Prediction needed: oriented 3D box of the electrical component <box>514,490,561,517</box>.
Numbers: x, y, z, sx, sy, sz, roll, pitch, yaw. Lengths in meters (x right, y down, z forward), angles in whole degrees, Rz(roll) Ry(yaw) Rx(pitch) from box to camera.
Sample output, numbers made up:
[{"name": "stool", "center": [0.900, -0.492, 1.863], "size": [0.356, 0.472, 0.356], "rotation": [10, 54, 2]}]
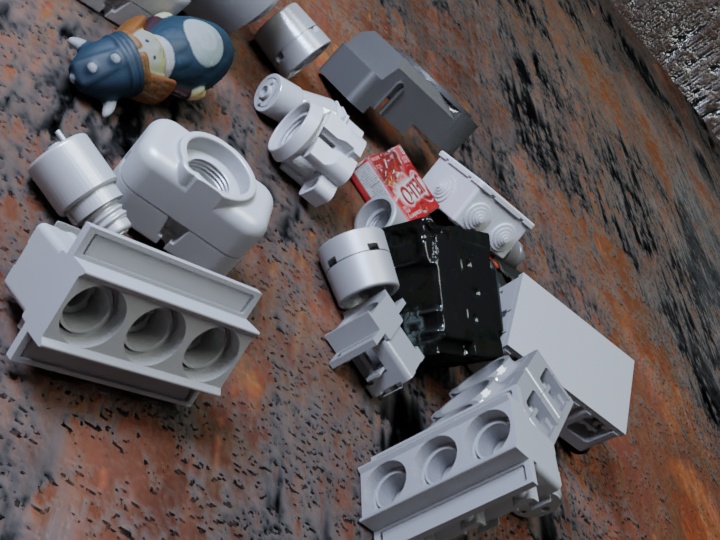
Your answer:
[{"name": "electrical component", "center": [0.141, 0.171, 0.894], "size": [0.045, 0.045, 0.055], "rotation": [36, 33, -36]}]

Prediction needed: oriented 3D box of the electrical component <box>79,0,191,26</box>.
[{"name": "electrical component", "center": [-0.171, -0.221, 0.784], "size": [0.095, 0.059, 0.053], "rotation": [29, 37, -44]}]

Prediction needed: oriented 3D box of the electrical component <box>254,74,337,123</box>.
[{"name": "electrical component", "center": [-0.057, -0.138, 0.910], "size": [0.065, 0.044, 0.044], "rotation": [25, 40, -40]}]

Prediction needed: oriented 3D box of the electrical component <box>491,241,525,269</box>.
[{"name": "electrical component", "center": [0.146, -0.022, 1.136], "size": [0.061, 0.035, 0.035], "rotation": [20, 43, -47]}]

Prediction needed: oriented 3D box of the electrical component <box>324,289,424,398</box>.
[{"name": "electrical component", "center": [0.013, 0.057, 0.808], "size": [0.063, 0.042, 0.081], "rotation": [57, 26, -8]}]

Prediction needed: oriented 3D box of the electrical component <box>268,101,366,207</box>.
[{"name": "electrical component", "center": [-0.037, -0.100, 0.875], "size": [0.057, 0.058, 0.078], "rotation": [39, 57, -25]}]

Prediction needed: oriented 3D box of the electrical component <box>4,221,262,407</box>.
[{"name": "electrical component", "center": [-0.123, 0.021, 0.579], "size": [0.121, 0.078, 0.063], "rotation": [25, 11, -47]}]

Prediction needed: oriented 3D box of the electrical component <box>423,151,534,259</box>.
[{"name": "electrical component", "center": [0.113, -0.064, 1.076], "size": [0.100, 0.048, 0.099], "rotation": [34, 8, -36]}]

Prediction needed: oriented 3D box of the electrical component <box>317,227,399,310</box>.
[{"name": "electrical component", "center": [0.000, 0.000, 0.836], "size": [0.055, 0.055, 0.047], "rotation": [11, 55, -56]}]

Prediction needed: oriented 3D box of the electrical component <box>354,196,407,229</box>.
[{"name": "electrical component", "center": [0.031, -0.030, 0.939], "size": [0.065, 0.044, 0.044], "rotation": [38, 31, -42]}]

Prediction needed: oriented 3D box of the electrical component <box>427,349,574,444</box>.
[{"name": "electrical component", "center": [0.097, 0.122, 0.822], "size": [0.061, 0.089, 0.150], "rotation": [56, 26, -1]}]

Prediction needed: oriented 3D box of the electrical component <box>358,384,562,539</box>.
[{"name": "electrical component", "center": [0.066, 0.139, 0.713], "size": [0.063, 0.121, 0.078], "rotation": [42, 29, -33]}]

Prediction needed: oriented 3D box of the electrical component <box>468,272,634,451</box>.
[{"name": "electrical component", "center": [0.176, 0.088, 0.994], "size": [0.150, 0.062, 0.089], "rotation": [37, 46, -18]}]

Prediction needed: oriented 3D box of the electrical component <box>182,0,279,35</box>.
[{"name": "electrical component", "center": [-0.098, -0.237, 0.881], "size": [0.060, 0.108, 0.108], "rotation": [48, 27, -31]}]

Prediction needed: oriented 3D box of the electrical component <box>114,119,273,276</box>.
[{"name": "electrical component", "center": [-0.106, -0.047, 0.682], "size": [0.095, 0.059, 0.053], "rotation": [35, 31, -18]}]

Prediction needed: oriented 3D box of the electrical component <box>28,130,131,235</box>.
[{"name": "electrical component", "center": [-0.158, -0.043, 0.626], "size": [0.078, 0.040, 0.040], "rotation": [55, 26, -3]}]

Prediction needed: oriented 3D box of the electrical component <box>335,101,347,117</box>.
[{"name": "electrical component", "center": [-0.024, -0.122, 0.951], "size": [0.040, 0.040, 0.046], "rotation": [27, 33, -46]}]

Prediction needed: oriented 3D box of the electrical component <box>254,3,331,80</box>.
[{"name": "electrical component", "center": [-0.062, -0.205, 0.963], "size": [0.047, 0.055, 0.055], "rotation": [51, 26, -4]}]
